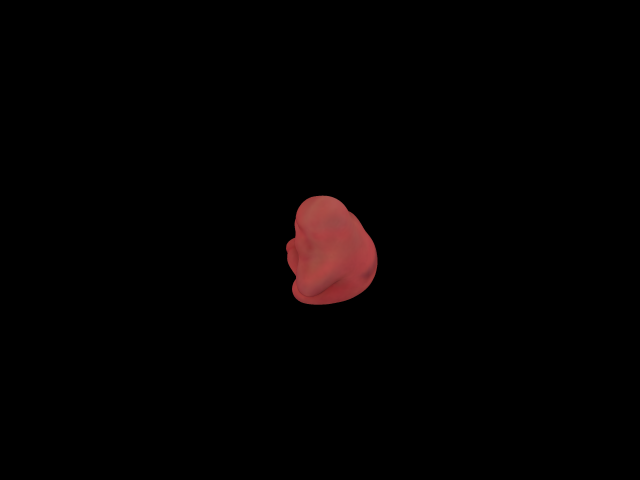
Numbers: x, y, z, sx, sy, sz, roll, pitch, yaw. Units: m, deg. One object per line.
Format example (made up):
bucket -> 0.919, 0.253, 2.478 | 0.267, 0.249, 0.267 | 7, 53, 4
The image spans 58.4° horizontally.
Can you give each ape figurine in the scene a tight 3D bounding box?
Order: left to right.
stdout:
ape figurine -> 0.004, 0.001, 0.400 | 0.076, 0.092, 0.078 | 20, 59, 13
